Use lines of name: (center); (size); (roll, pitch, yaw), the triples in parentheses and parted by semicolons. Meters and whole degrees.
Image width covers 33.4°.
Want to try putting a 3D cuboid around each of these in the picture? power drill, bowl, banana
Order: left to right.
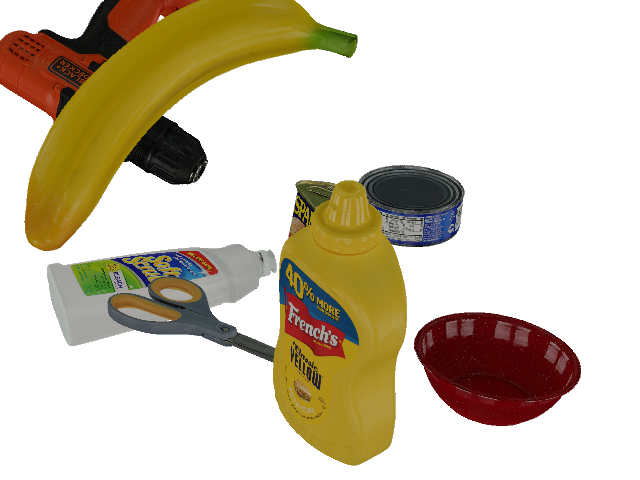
power drill: (-0.133, -0.143, 0.837); (0.184, 0.187, 0.057); (32, -35, 6)
banana: (-0.074, -0.073, 0.520); (0.197, 0.070, 0.037); (-37, -29, -21)
bowl: (0.169, 0.133, 1.043); (0.162, 0.055, 0.162); (4, 26, -2)

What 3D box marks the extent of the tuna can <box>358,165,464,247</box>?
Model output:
tuna can: (0.072, -0.028, 0.861); (0.086, 0.034, 0.086); (2, 28, -1)

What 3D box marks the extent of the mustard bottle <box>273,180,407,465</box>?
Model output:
mustard bottle: (0.012, 0.046, 0.665); (0.058, 0.192, 0.096); (-21, 44, -30)

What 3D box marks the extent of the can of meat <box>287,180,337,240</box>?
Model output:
can of meat: (0.004, -0.005, 1.092); (0.057, 0.084, 0.102); (3, 22, -22)

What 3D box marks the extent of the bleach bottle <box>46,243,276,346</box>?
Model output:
bleach bottle: (-0.174, 0.047, 1.212); (0.250, 0.068, 0.103); (-13, 36, -20)

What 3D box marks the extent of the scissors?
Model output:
scissors: (-0.083, 0.070, 0.920); (0.202, 0.016, 0.096); (12, 27, 10)
